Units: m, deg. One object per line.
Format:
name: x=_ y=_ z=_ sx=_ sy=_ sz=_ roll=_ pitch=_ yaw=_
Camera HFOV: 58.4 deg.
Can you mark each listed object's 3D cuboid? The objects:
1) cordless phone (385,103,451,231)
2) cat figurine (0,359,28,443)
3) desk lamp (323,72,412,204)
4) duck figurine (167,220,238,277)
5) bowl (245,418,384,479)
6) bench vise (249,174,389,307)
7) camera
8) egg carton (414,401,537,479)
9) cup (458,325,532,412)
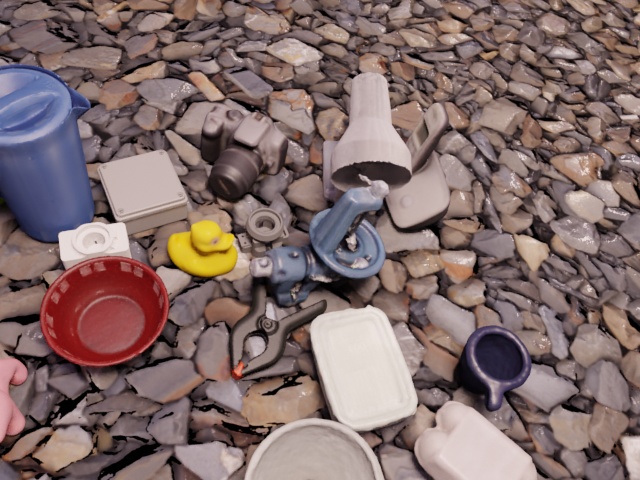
cordless phone: x=0.168 y=-0.115 z=0.924 sx=0.094 sy=0.185 sz=0.147 roll=-6 pitch=59 yaw=-14
cat figurine: x=-0.388 y=0.183 z=0.662 sx=0.067 sy=0.118 sz=0.127 roll=-9 pitch=59 yaw=-16
desk lamp: x=0.065 y=-0.140 z=0.902 sx=0.118 sy=0.213 sz=0.203 roll=3 pitch=57 yaw=-9
duck figurine: x=-0.172 y=0.003 z=0.840 sx=0.104 sy=0.086 sz=0.077 roll=11 pitch=56 yaw=-4
bowl: x=-0.010 y=0.305 z=0.682 sx=0.167 sy=0.075 sz=0.167 roll=5 pitch=57 yaw=-8
bench vise: x=0.015 y=0.011 z=0.790 sx=0.208 sy=0.220 sz=0.121 roll=-32 pitch=68 yaw=-27
camera: x=-0.138 y=-0.144 z=0.934 sx=0.143 sy=0.101 sz=0.137 roll=24 pitch=56 yaw=5
egg carton: x=0.199 y=0.288 z=0.737 sx=0.150 sy=0.069 sz=0.107 roll=38 pitch=59 yaw=14
cup: x=0.230 y=0.189 z=0.791 sx=0.091 sy=0.095 sz=0.118 roll=15 pitch=56 yaw=-1
